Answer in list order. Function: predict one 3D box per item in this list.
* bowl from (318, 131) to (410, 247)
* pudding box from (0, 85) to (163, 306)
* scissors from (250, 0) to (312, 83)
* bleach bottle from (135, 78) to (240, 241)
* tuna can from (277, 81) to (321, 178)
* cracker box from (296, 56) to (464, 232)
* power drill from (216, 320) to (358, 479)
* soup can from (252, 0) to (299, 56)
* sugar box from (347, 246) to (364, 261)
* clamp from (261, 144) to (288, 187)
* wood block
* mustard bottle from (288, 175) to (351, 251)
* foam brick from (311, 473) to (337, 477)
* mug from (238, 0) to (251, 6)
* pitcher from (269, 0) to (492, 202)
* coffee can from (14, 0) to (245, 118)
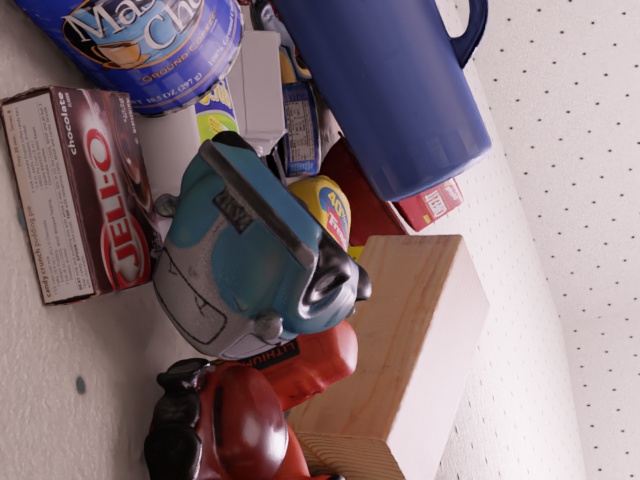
[{"bbox_3d":[0.043,-0.030,1.083,0.162,0.055,0.162,56,4,-7],"label":"bowl"},{"bbox_3d":[-0.127,-0.025,0.585,0.090,0.039,0.113,-19,95,-74],"label":"pudding box"},{"bbox_3d":[-0.039,-0.208,0.970,0.096,0.016,0.202,-41,135,-38],"label":"scissors"},{"bbox_3d":[-0.100,-0.112,0.717,0.102,0.068,0.251,34,40,-61],"label":"bleach bottle"},{"bbox_3d":[-0.023,-0.099,0.956,0.086,0.033,0.086,173,-90,-83],"label":"tuna can"},{"bbox_3d":[0.054,-0.132,1.123,0.214,0.072,0.164,58,4,34],"label":"cracker box"},{"bbox_3d":[0.006,0.141,0.660,0.057,0.184,0.188,55,16,-51],"label":"power drill"},{"bbox_3d":[-0.008,-0.221,1.049,0.068,0.102,0.068,-15,90,-74],"label":"soup can"},{"bbox_3d":[0.047,0.101,1.018,0.176,0.048,0.093,62,38,-32],"label":"sugar box"},{"bbox_3d":[-0.054,-0.085,0.891,0.120,0.039,0.171,8,67,-69],"label":"clamp"},{"bbox_3d":[0.058,0.098,0.840,0.090,0.090,0.206,64,38,-37],"label":"wood block"},{"bbox_3d":[-0.006,0.001,0.938,0.191,0.058,0.096,-82,154,-54],"label":"mustard bottle"},{"bbox_3d":[-0.003,0.216,0.765,0.078,0.051,0.053,-90,158,-43],"label":"foam brick"},{"bbox_3d":[-0.060,-0.271,0.969,0.081,0.093,0.117,38,72,-57],"label":"mug"},{"bbox_3d":[0.058,-0.164,0.895,0.144,0.149,0.243,-30,97,-33],"label":"pitcher"},{"bbox_3d":[-0.118,-0.150,0.610,0.140,0.103,0.103,50,30,-56],"label":"coffee can"}]
